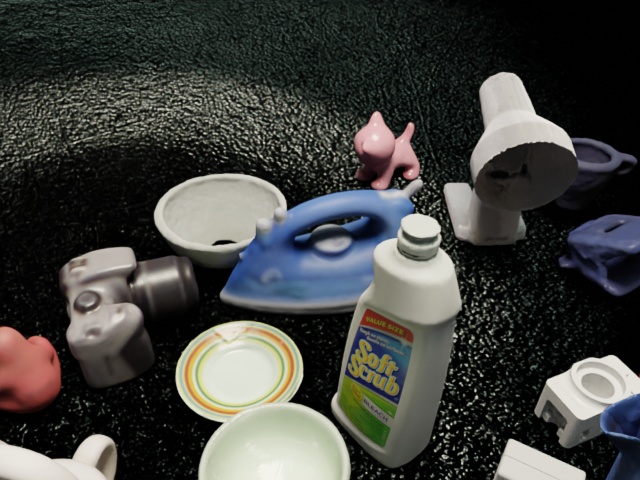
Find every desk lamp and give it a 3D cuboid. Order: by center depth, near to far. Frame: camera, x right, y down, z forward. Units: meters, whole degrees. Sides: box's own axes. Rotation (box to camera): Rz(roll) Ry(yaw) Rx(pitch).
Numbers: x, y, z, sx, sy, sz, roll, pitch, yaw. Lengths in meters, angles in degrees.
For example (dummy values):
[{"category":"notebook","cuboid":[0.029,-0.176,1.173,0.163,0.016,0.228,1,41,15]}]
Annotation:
[{"category":"desk lamp","cuboid":[0.236,-0.094,0.753,0.118,0.214,0.203,0,38,-2]}]

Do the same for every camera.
[{"category":"camera","cuboid":[-0.202,0.064,0.622,0.137,0.101,0.142,-13,41,-18]}]

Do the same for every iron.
[{"category":"iron","cuboid":[0.006,0.002,0.677,0.258,0.141,0.118,-9,39,-14]}]

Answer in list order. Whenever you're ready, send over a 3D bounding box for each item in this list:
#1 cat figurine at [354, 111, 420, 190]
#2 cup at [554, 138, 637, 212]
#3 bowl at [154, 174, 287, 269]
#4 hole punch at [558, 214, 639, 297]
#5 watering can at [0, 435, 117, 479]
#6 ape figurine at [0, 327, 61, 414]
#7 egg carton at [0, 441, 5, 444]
[{"category":"cat figurine","cuboid":[0.100,-0.143,0.886,0.128,0.118,0.067,-24,45,-30]},{"category":"cup","cuboid":[0.399,-0.092,0.853,0.117,0.095,0.091,3,38,1]},{"category":"bowl","cuboid":[-0.125,-0.014,0.746,0.167,0.075,0.167,1,38,-1]},{"category":"hole punch","cuboid":[0.379,0.004,0.734,0.109,0.091,0.100,-22,44,-28]},{"category":"watering can","cuboid":[-0.182,0.203,0.370,0.101,0.194,0.172,-6,39,-9]},{"category":"ape figurine","cuboid":[-0.294,0.120,0.553,0.076,0.092,0.078,31,47,32]},{"category":"egg carton","cuboid":[-0.337,0.204,0.462,0.150,0.069,0.107,-1,38,-4]}]
